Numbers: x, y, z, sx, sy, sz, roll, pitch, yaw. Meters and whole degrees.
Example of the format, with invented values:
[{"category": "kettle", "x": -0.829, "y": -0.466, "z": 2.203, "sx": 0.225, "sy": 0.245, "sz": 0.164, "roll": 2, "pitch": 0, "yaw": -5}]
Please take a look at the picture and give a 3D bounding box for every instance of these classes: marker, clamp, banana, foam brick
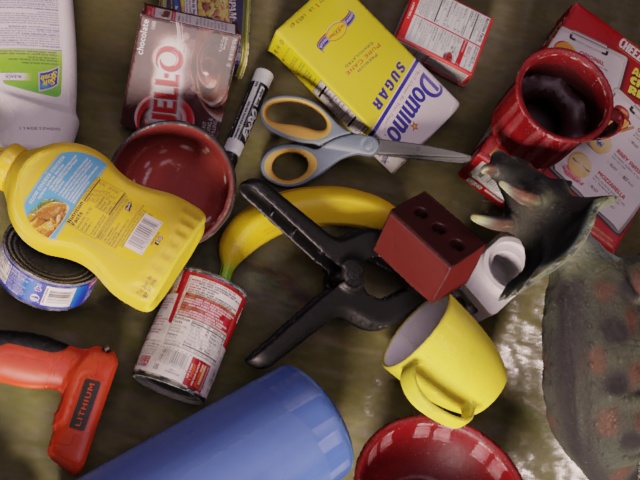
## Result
[{"category": "marker", "x": -0.073, "y": -0.108, "z": 1.008, "sx": 0.020, "sy": 0.020, "sz": 0.121, "roll": 23, "pitch": 70, "yaw": -8}, {"category": "clamp", "x": 0.016, "y": 0.043, "z": 0.952, "sx": 0.209, "sy": 0.036, "sz": 0.164, "roll": 12, "pitch": 73, "yaw": -30}, {"category": "banana", "x": -0.015, "y": -0.015, "z": 0.991, "sx": 0.197, "sy": 0.037, "sz": 0.069, "roll": -19, "pitch": 99, "yaw": -18}, {"category": "foam brick", "x": 0.096, "y": 0.007, "z": 0.944, "sx": 0.078, "sy": 0.051, "sz": 0.052, "roll": 43, "pitch": 46, "yaw": 21}]

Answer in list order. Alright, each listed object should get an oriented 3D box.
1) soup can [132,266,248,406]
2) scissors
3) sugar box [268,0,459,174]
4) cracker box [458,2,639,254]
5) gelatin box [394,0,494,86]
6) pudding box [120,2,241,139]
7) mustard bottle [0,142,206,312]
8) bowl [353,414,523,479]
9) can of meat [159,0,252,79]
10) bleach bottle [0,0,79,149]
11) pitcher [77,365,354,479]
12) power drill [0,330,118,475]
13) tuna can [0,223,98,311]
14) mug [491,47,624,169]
[{"category": "soup can", "x": -0.111, "y": 0.083, "z": 0.918, "sx": 0.068, "sy": 0.069, "sz": 0.102, "roll": 24, "pitch": 70, "yaw": -8}, {"category": "scissors", "x": 0.031, "y": -0.073, "z": 1.000, "sx": 0.202, "sy": 0.016, "sz": 0.096, "roll": 23, "pitch": 89, "yaw": 4}, {"category": "sugar box", "x": 0.043, "y": -0.160, "z": 1.040, "sx": 0.176, "sy": 0.048, "sz": 0.093, "roll": 44, "pitch": 69, "yaw": 1}, {"category": "cracker box", "x": 0.260, "y": -0.104, "z": 1.068, "sx": 0.164, "sy": 0.072, "sz": 0.213, "roll": 35, "pitch": 68, "yaw": -2}, {"category": "gelatin box", "x": 0.123, "y": -0.208, "z": 1.084, "sx": 0.089, "sy": 0.030, "sz": 0.073, "roll": 25, "pitch": 69, "yaw": -7}, {"category": "pudding box", "x": -0.127, "y": -0.148, "z": 0.961, "sx": 0.090, "sy": 0.114, "sz": 0.039, "roll": 10, "pitch": 27, "yaw": -12}, {"category": "mustard bottle", "x": -0.197, "y": -0.026, "z": 0.881, "sx": 0.191, "sy": 0.058, "sz": 0.096, "roll": 30, "pitch": 70, "yaw": 2}, {"category": "bowl", "x": 0.099, "y": 0.234, "z": 0.922, "sx": 0.162, "sy": 0.055, "sz": 0.162, "roll": 10, "pitch": 50, "yaw": -12}, {"category": "can of meat", "x": -0.110, "y": -0.209, "z": 1.007, "sx": 0.084, "sy": 0.057, "sz": 0.102, "roll": 5, "pitch": 74, "yaw": -12}, {"category": "bleach bottle", "x": -0.269, "y": -0.166, "z": 0.951, "sx": 0.102, "sy": 0.068, "sz": 0.251, "roll": -2, "pitch": 78, "yaw": -15}, {"category": "pitcher", "x": -0.088, "y": 0.209, "z": 0.852, "sx": 0.242, "sy": 0.145, "sz": 0.149, "roll": -30, "pitch": 84, "yaw": -23}, {"category": "power drill", "x": -0.272, "y": 0.128, "z": 0.868, "sx": 0.187, "sy": 0.057, "sz": 0.184, "roll": 20, "pitch": 70, "yaw": -9}, {"category": "tuna can", "x": -0.228, "y": 0.020, "z": 0.900, "sx": 0.086, "sy": 0.034, "sz": 0.086, "roll": 21, "pitch": 32, "yaw": -14}, {"category": "mug", "x": 0.219, "y": -0.114, "z": 0.976, "sx": 0.117, "sy": 0.082, "sz": 0.093, "roll": 8, "pitch": 70, "yaw": -10}]
